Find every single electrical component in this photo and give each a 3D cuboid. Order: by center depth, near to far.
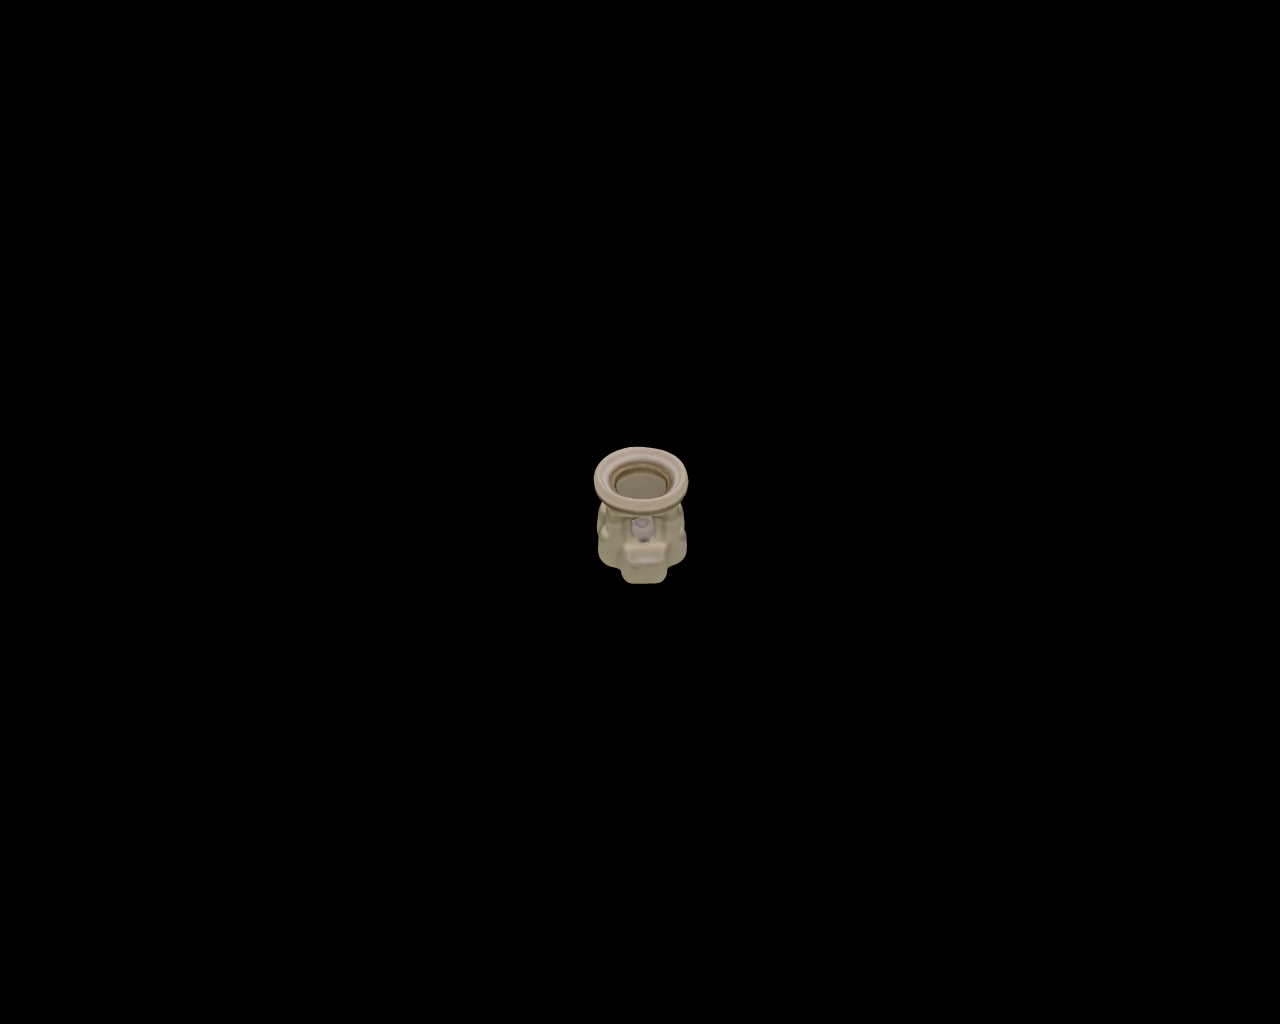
[{"bbox_3d":[0.001,-0.003,0.650,0.058,0.056,0.078,-2,40,-2],"label":"electrical component"}]
